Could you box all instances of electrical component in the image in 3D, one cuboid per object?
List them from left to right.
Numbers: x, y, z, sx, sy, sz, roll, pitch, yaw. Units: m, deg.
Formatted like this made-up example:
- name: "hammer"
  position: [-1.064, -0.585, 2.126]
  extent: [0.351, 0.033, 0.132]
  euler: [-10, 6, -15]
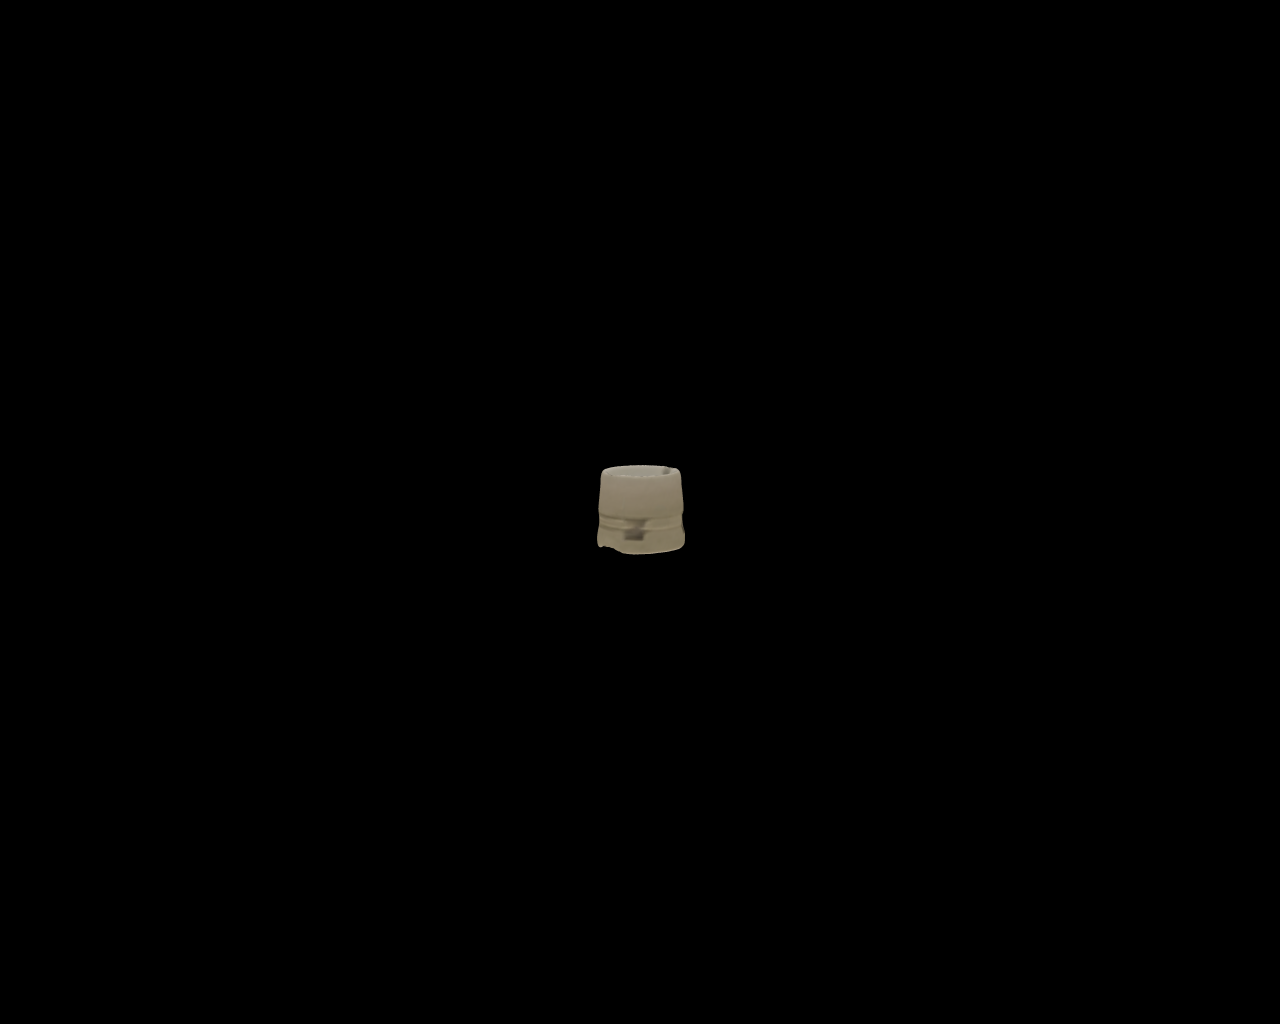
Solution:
- name: "electrical component"
  position: [0.001, -0.003, 0.650]
  extent: [0.055, 0.047, 0.055]
  euler: [0, 11, 0]
